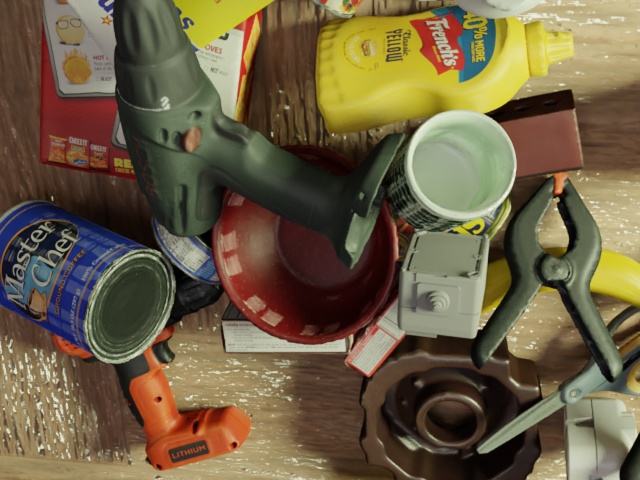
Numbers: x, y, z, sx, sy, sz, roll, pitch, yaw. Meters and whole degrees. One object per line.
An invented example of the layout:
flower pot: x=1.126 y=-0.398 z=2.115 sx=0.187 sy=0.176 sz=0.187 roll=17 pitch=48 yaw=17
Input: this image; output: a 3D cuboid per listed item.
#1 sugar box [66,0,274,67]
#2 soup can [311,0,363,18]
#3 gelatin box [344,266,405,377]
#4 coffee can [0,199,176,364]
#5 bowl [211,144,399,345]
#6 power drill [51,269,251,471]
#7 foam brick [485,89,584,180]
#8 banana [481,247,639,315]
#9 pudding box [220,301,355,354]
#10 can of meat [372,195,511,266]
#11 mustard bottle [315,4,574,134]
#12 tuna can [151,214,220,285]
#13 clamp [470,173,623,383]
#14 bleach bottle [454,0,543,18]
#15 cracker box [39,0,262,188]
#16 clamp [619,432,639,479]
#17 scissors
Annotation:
sugar box: x=-0.091 y=-0.191 z=0.770 sx=0.176 sy=0.048 sz=0.093 roll=-31 pitch=107 yaw=19
soup can: x=0.026 y=-0.227 z=0.795 sx=0.068 sy=0.068 sz=0.102 roll=35 pitch=117 yaw=-8
gelatin box: x=0.059 y=0.067 z=0.933 sx=0.030 sy=0.073 sz=0.089 roll=34 pitch=118 yaw=-6
coffee can: x=-0.210 y=0.034 z=0.921 sx=0.140 sy=0.102 sz=0.103 roll=22 pitch=122 yaw=32
bowl: x=-0.006 y=0.001 z=0.870 sx=0.162 sy=0.055 sz=0.162 roll=4 pitch=100 yaw=21
power drill: x=-0.139 y=0.119 z=1.007 sx=0.185 sy=0.057 sz=0.187 roll=-19 pitch=108 yaw=23
foam brick: x=0.167 y=-0.082 z=0.849 sx=0.078 sy=0.053 sz=0.051 roll=-10 pitch=114 yaw=14
banana: x=0.195 y=0.038 z=0.895 sx=0.198 sy=0.069 sz=0.037 roll=0 pitch=151 yaw=2
pudding box: x=-0.023 y=0.064 z=0.937 sx=0.113 sy=0.090 sz=0.039 roll=-3 pitch=115 yaw=12
can of meat: x=0.096 y=-0.017 z=0.894 sx=0.084 sy=0.057 sz=0.102 roll=34 pitch=118 yaw=-5
mustard bottle: x=0.095 y=-0.136 z=0.812 sx=0.192 sy=0.096 sz=0.058 roll=-5 pitch=144 yaw=13
tuna can: x=-0.102 y=-0.005 z=0.921 sx=0.086 sy=0.086 sz=0.034 roll=42 pitch=114 yaw=-11
clamp: x=0.176 y=0.032 z=0.859 sx=0.120 sy=0.039 sz=0.171 roll=-1 pitch=77 yaw=-9
bleach bottle: x=0.114 y=-0.191 z=0.692 sx=0.103 sy=0.250 sz=0.068 roll=-18 pitch=112 yaw=18
cracker box: x=-0.135 y=-0.154 z=0.860 sx=0.164 sy=0.072 sz=0.214 roll=11 pitch=117 yaw=4
clamp: x=0.329 y=0.106 z=0.897 sx=0.164 sy=0.036 sz=0.210 roll=1 pitch=102 yaw=-33
scissors: x=0.236 y=0.137 z=0.930 sx=0.096 sy=0.016 sz=0.202 roll=41 pitch=96 yaw=-23
